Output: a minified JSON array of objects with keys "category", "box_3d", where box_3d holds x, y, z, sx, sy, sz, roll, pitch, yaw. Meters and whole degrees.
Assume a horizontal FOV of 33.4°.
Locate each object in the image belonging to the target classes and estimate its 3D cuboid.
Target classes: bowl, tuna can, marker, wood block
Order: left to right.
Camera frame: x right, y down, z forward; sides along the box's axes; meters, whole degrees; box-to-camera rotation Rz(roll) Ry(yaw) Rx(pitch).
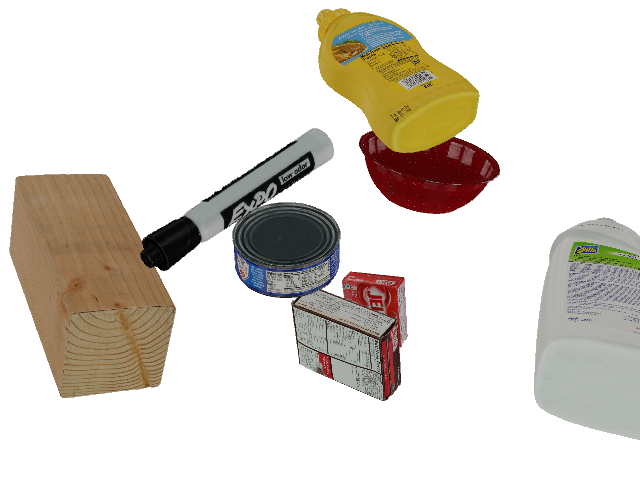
[{"category":"wood block","box_3d":[-0.208,0.033,0.946,0.090,0.091,0.206,-3,36,-28]},{"category":"marker","box_3d":[-0.040,-0.021,0.526,0.120,0.020,0.020,-36,22,-33]},{"category":"tuna can","box_3d":[-0.027,0.007,0.852,0.086,0.034,0.086,0,37,0]},{"category":"bowl","box_3d":[0.118,-0.074,1.211,0.162,0.055,0.162,8,26,-4]}]

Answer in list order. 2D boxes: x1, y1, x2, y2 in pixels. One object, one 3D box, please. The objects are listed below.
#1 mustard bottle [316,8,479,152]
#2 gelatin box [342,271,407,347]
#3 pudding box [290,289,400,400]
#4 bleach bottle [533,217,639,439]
[{"category":"mustard bottle","box_3d":[0.053,-0.160,0.987,0.096,0.058,0.192,-25,52,-21]},{"category":"gelatin box","box_3d":[0.068,0.085,1.330,0.073,0.089,0.030,7,29,23]},{"category":"pudding box","box_3d":[0.027,0.105,1.096,0.114,0.090,0.039,18,43,28]},{"category":"bleach bottle","box_3d":[0.214,0.045,0.781,0.102,0.068,0.250,12,26,11]}]
